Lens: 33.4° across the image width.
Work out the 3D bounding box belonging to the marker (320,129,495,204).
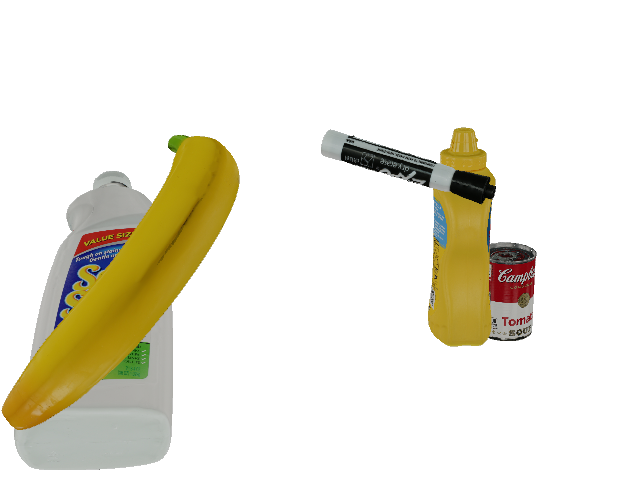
[{"bbox_3d":[0.059,-0.049,0.716,0.121,0.020,0.020,18,5,16],"label":"marker"}]

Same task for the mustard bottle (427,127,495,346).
[{"bbox_3d":[0.128,-0.007,0.971,0.058,0.192,0.096,-1,18,2],"label":"mustard bottle"}]

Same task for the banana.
[{"bbox_3d":[-0.085,0.010,0.527,0.037,0.197,0.070,42,-41,-19],"label":"banana"}]

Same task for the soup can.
[{"bbox_3d":[0.221,0.061,1.277,0.068,0.102,0.068,-1,19,0],"label":"soup can"}]

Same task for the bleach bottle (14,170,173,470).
[{"bbox_3d":[-0.158,0.042,0.765,0.102,0.068,0.251,0,44,-11],"label":"bleach bottle"}]
